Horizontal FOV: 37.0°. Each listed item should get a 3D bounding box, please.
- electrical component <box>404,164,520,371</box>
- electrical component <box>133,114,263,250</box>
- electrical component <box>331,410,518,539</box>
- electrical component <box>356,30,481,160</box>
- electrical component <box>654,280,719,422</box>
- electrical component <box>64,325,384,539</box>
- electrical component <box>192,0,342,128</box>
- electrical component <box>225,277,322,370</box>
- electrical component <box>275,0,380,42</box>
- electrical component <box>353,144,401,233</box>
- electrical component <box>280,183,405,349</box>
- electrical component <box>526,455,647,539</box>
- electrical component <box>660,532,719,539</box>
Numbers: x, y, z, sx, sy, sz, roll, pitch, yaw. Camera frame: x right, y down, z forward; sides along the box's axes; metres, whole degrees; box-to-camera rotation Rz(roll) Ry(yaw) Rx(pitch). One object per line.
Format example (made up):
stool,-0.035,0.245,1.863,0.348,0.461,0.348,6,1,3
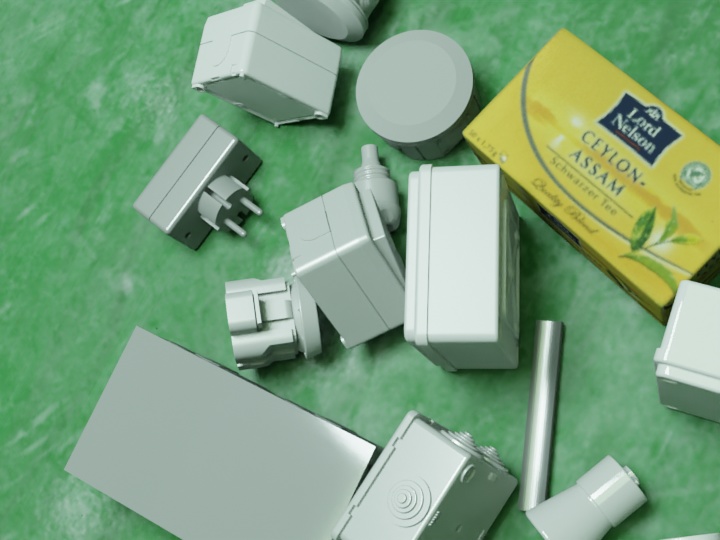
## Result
electrical component,0.066,0.002,0.664,0.056,0.109,0.108,-1,76,15
electrical component,-0.102,-0.052,0.764,0.076,0.047,0.083,36,89,22
electrical component,0.042,0.141,0.642,0.048,0.100,0.099,31,87,35
electrical component,0.041,-0.118,0.733,0.080,0.051,0.080,-4,75,16
electrical component,0.225,0.056,0.600,0.109,0.109,0.056,16,79,20
electrical component,-0.084,0.126,0.705,0.186,0.060,0.105,24,84,21
electrical component,-0.059,-0.142,0.753,0.062,0.096,0.061,-1,74,47
electrical component,-0.057,0.034,0.716,0.057,0.078,0.058,-8,72,-4
electrical component,-0.023,-0.202,0.761,0.080,0.080,0.051,25,79,22
electrical component,0.009,-0.056,0.737,0.035,0.035,0.061,-10,71,15
electrical component,0.000,0.000,0.697,0.061,0.096,0.061,-26,40,9
electrical component,0.138,0.142,0.642,0.065,0.044,0.044,-39,68,0
electrical component,0.206,0.187,0.603,0.079,0.043,0.077,-15,72,27
